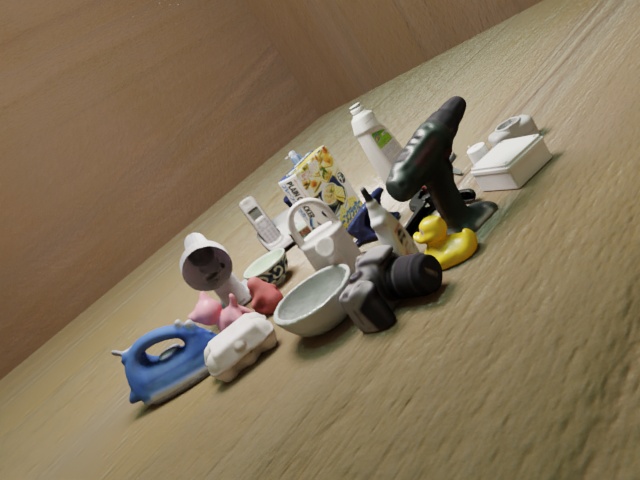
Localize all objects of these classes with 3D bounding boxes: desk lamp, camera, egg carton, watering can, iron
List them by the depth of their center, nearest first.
[{"bbox_3d":[0.116,0.065,0.926,0.136,0.101,0.143,-15,25,49],"label":"camera"},{"bbox_3d":[-0.156,0.207,1.119,0.150,0.069,0.107,-38,16,-12],"label":"egg carton"},{"bbox_3d":[0.012,0.003,1.141,0.101,0.194,0.172,-40,17,-17],"label":"watering can"},{"bbox_3d":[-0.311,0.237,1.212,0.258,0.141,0.118,-31,17,13],"label":"iron"},{"bbox_3d":[-0.261,0.082,1.426,0.118,0.214,0.203,-36,16,-5],"label":"desk lamp"}]

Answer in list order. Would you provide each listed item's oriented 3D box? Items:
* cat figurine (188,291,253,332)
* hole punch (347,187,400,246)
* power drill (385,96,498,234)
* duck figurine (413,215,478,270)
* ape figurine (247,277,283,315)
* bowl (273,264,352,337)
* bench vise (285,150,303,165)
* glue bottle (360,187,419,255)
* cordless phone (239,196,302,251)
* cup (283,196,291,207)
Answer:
[{"bbox_3d":[-0.231,0.164,1.304,0.127,0.118,0.067,-27,18,25],"label":"cat figurine"},{"bbox_3d":[0.108,-0.054,1.301,0.100,0.091,0.109,-19,22,43],"label":"hole punch"},{"bbox_3d":[0.228,-0.118,1.031,0.230,0.209,0.075,-42,18,-23],"label":"power drill"},{"bbox_3d":[0.207,-0.004,0.969,0.104,0.086,0.078,-22,21,38],"label":"duck figurine"},{"bbox_3d":[-0.127,0.119,1.272,0.078,0.092,0.076,-42,18,-24],"label":"ape figurine"},{"bbox_3d":[0.002,0.122,1.037,0.167,0.075,0.167,-32,16,11],"label":"bowl"},{"bbox_3d":[-0.003,-0.158,1.588,0.122,0.220,0.207,-40,17,-19],"label":"bench vise"},{"bbox_3d":[0.120,-0.023,1.037,0.037,0.173,0.078,-26,19,28],"label":"glue bottle"},{"bbox_3d":[-0.132,-0.064,1.637,0.148,0.185,0.094,-39,17,-14],"label":"cordless phone"},{"bbox_3d":[-0.043,-0.120,1.787,0.117,0.095,0.092,-26,18,27],"label":"cup"}]
